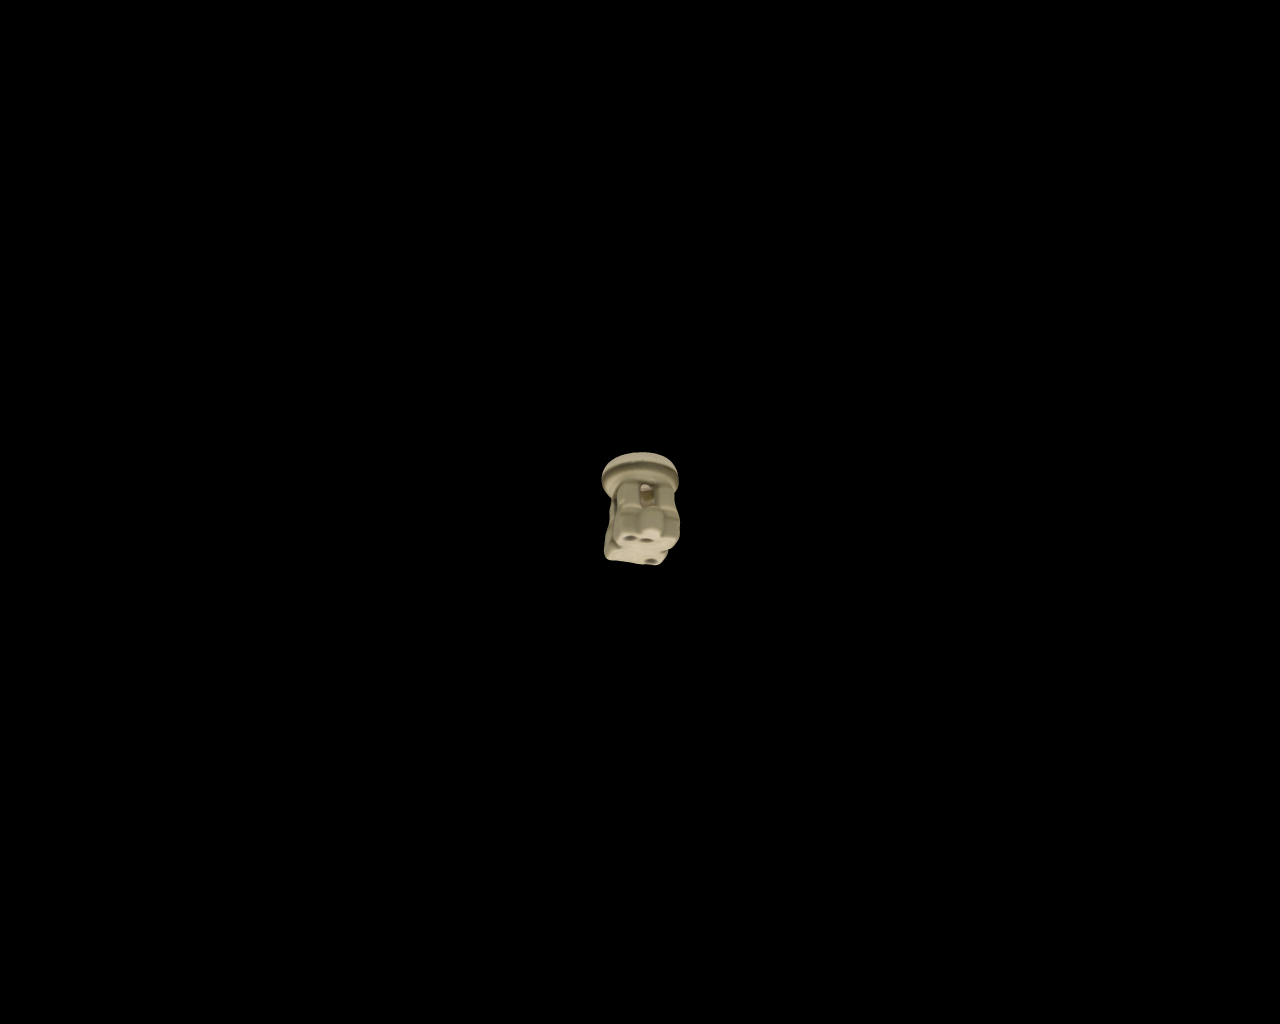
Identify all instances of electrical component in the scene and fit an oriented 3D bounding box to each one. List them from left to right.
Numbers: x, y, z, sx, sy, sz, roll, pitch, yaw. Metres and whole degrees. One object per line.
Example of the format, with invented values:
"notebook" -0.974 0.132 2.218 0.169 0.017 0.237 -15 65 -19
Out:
"electrical component" 0.001 -0.003 0.650 0.048 0.055 0.066 7 -27 -14
